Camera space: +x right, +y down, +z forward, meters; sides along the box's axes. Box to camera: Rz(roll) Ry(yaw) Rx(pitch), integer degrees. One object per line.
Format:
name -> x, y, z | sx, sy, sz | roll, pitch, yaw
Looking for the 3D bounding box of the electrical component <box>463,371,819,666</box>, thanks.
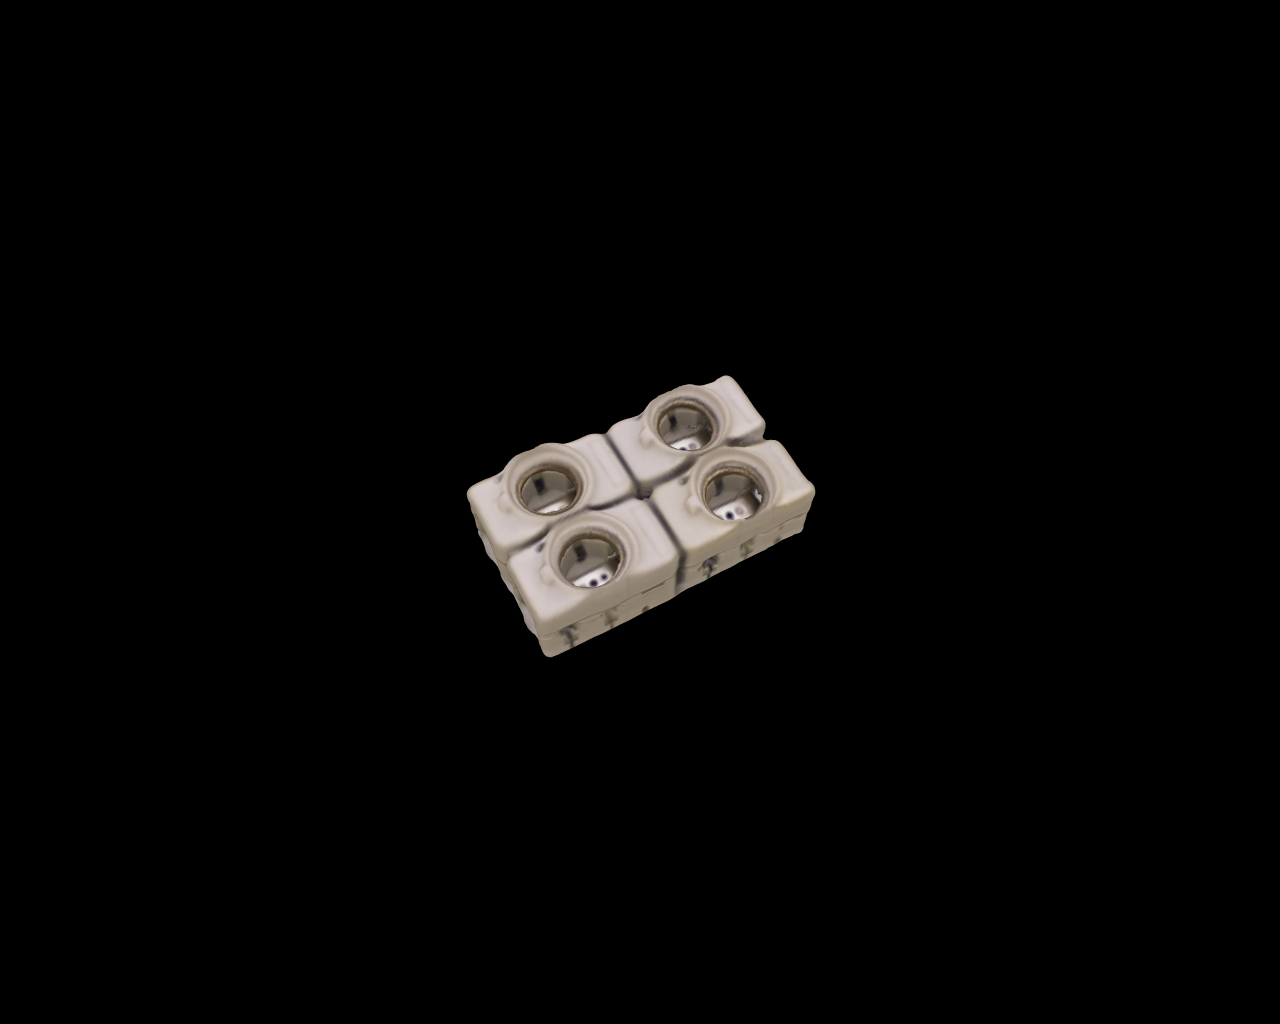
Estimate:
electrical component -> 0.001, -0.003, 0.650 | 0.186, 0.105, 0.060 | -25, -27, -14
